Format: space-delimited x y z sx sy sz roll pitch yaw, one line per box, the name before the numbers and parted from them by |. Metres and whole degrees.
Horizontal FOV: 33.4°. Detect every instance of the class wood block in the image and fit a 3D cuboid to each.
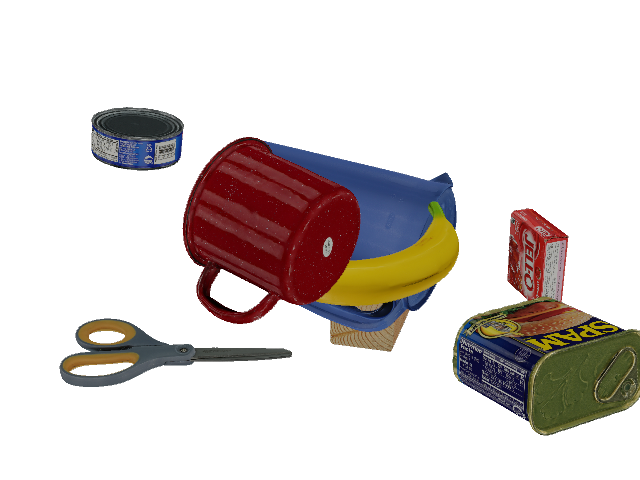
wood block | 0.082 0.073 1.550 0.091 0.090 0.206 6 21 13

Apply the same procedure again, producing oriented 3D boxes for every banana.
banana | 0.056 0.021 0.878 0.070 0.037 0.197 33 38 33

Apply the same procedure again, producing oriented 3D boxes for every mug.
mug | -0.034 0.000 0.686 0.082 0.117 0.093 26 -13 28

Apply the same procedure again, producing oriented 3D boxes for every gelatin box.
gelatin box | 0.230 0.020 1.138 0.030 0.089 0.073 -11 29 -16

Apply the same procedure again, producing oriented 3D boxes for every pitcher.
pitcher | 0.007 -0.016 1.099 0.243 0.145 0.149 18 24 20

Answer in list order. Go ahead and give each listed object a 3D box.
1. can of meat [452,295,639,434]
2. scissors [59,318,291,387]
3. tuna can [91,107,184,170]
can of meat | 0.151 0.079 0.712 0.101 0.057 0.084 -11 20 -29
scissors | -0.135 0.093 0.967 0.201 0.016 0.096 -8 33 -17
tuna can | -0.173 -0.096 1.005 0.086 0.034 0.086 6 24 -3
